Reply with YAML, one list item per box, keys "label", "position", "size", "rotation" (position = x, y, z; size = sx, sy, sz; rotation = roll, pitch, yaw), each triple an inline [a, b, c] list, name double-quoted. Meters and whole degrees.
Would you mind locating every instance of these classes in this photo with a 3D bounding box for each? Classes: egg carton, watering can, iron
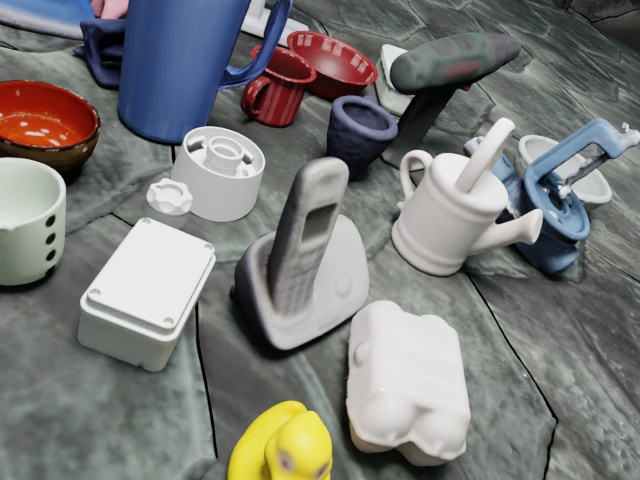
- label: "egg carton"
  position: [0.074, 0.123, 0.512]
  size: [0.107, 0.069, 0.150]
  rotation: [18, 39, -12]
- label: "watering can"
  position: [0.176, -0.054, 0.673]
  size: [0.173, 0.194, 0.101]
  rotation: [25, 38, -3]
- label: "iron"
  position: [-0.402, -0.366, 0.729]
  size: [0.259, 0.141, 0.118]
  rotation: [17, 39, -13]

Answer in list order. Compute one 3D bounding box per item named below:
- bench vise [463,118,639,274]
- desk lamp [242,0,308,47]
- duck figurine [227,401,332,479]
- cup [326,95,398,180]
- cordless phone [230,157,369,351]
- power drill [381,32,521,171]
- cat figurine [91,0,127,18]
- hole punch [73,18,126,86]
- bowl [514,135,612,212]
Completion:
- label: "bench vise"
  position: [0.288, -0.081, 0.750]
  size: [0.207, 0.219, 0.122]
  rotation: [29, 38, 2]
- label: "desk lamp"
  position: [-0.085, -0.464, 0.970]
  size: [0.203, 0.213, 0.118]
  rotation: [17, 39, -13]
- label: "duck figurine"
  position: [-0.020, 0.155, 0.408]
  size: [0.077, 0.086, 0.104]
  rotation: [18, 39, -11]
- label: "cup"
  position: [0.046, -0.138, 0.772]
  size: [0.092, 0.095, 0.118]
  rotation: [22, 38, -7]
- label: "cordless phone"
  position: [0.005, 0.002, 0.515]
  size: [0.094, 0.185, 0.148]
  rotation: [44, 41, 20]
- label: "power drill"
  position: [0.173, -0.205, 0.832]
  size: [0.230, 0.208, 0.075]
  rotation: [-15, 54, -41]
- label: "cat figurine"
  position: [-0.260, -0.369, 0.835]
  size: [0.128, 0.117, 0.067]
  rotation: [-19, 57, -43]
- label: "hole punch"
  position: [-0.248, -0.258, 0.737]
  size: [0.109, 0.091, 0.101]
  rotation: [-11, 52, -38]
- label: "bowl"
  position: [0.380, -0.094, 0.936]
  size: [0.168, 0.074, 0.167]
  rotation: [16, 39, -14]
